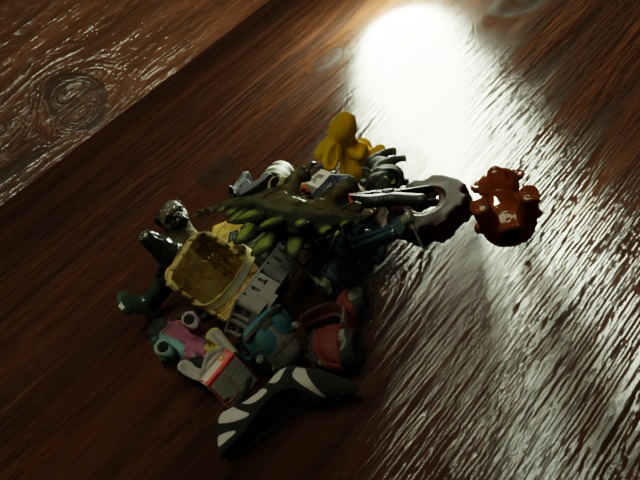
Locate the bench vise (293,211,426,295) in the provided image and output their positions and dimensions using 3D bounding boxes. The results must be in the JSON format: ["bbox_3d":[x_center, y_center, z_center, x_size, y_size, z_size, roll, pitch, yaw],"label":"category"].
[{"bbox_3d":[0.079,0.009,1.051,0.241,0.128,0.223,-25,10,41],"label":"bench vise"}]

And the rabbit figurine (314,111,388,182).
[{"bbox_3d":[0.065,-0.232,1.330,0.162,0.173,0.122,-29,38,-4],"label":"rabbit figurine"}]

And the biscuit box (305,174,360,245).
[{"bbox_3d":[0.003,-0.063,1.170,0.202,0.059,0.063,-44,64,42],"label":"biscuit box"}]

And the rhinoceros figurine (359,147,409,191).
[{"bbox_3d":[0.143,-0.152,1.219,0.112,0.073,0.190,-8,26,1],"label":"rhinoceros figurine"}]

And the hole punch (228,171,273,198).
[{"bbox_3d":[-0.166,-0.107,1.393,0.092,0.142,0.116,6,46,22],"label":"hole punch"}]

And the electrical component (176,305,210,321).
[{"bbox_3d":[-0.292,0.175,1.229,0.094,0.021,0.063,-22,36,14],"label":"electrical component"}]

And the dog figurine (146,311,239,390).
[{"bbox_3d":[-0.267,0.225,1.092,0.108,0.191,0.219,-54,6,-24],"label":"dog figurine"}]

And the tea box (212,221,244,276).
[{"bbox_3d":[-0.218,0.022,1.321,0.098,0.068,0.170,-22,35,14],"label":"tea box"}]

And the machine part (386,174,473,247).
[{"bbox_3d":[0.224,-0.065,1.106,0.179,0.056,0.179,-19,37,15],"label":"machine part"}]

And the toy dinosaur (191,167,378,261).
[{"bbox_3d":[-0.079,-0.055,1.053,0.472,0.104,0.198,8,38,47],"label":"toy dinosaur"}]

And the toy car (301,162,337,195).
[{"bbox_3d":[-0.045,-0.132,1.382,0.202,0.053,0.089,-42,52,-16],"label":"toy car"}]

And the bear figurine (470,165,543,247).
[{"bbox_3d":[0.336,-0.086,0.990,0.120,0.131,0.196,-11,45,19],"label":"bear figurine"}]

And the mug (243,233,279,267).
[{"bbox_3d":[-0.120,0.027,1.208,0.081,0.107,0.110,-38,40,-7],"label":"mug"}]

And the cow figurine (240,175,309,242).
[{"bbox_3d":[-0.112,-0.063,1.293,0.127,0.085,0.195,10,79,26],"label":"cow figurine"}]

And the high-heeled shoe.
[{"bbox_3d":[-0.062,0.289,0.877,0.249,0.086,0.145,-9,49,30],"label":"high-heeled shoe"}]

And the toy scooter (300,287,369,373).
[{"bbox_3d":[0.016,0.164,0.967,0.135,0.075,0.184,-14,35,22],"label":"toy scooter"}]

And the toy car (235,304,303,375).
[{"bbox_3d":[-0.085,0.197,0.969,0.103,0.161,0.109,40,59,17],"label":"toy car"}]

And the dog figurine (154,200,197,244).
[{"bbox_3d":[-0.381,0.005,1.359,0.172,0.190,0.121,-40,36,-9],"label":"dog figurine"}]

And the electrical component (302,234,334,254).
[{"bbox_3d":[-0.002,-0.003,1.163,0.045,0.102,0.078,40,73,13],"label":"electrical component"}]

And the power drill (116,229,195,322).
[{"bbox_3d":[-0.380,0.086,1.249,0.207,0.231,0.086,-48,48,8],"label":"power drill"}]
